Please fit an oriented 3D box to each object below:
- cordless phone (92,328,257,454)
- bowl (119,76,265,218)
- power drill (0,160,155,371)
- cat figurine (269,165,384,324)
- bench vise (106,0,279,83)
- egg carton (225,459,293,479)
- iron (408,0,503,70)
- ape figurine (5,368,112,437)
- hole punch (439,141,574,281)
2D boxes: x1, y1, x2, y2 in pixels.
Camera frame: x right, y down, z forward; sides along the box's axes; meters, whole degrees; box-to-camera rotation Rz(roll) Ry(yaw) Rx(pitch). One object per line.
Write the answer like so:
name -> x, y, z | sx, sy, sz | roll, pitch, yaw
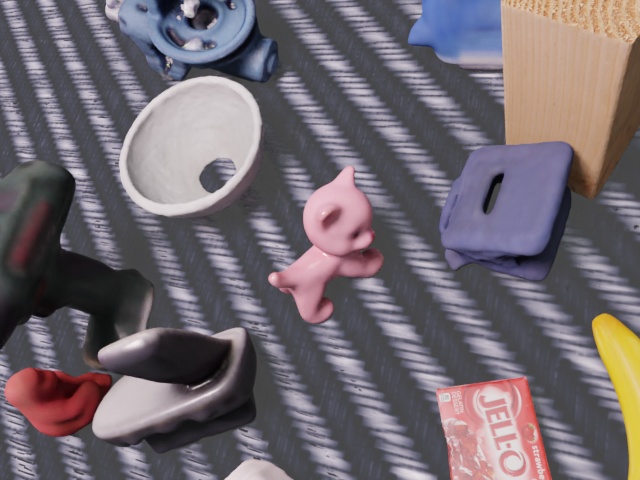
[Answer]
cordless phone -> -0.143, 0.114, 0.477 | 0.147, 0.185, 0.094 | -26, 61, 7
bowl -> -0.127, -0.089, 0.624 | 0.167, 0.075, 0.167 | -7, 65, 16
power drill -> -0.246, 0.055, 0.525 | 0.075, 0.209, 0.229 | -6, 65, 17
cat figurine -> 0.005, 0.002, 0.514 | 0.128, 0.118, 0.067 | -45, 61, -4
bench vise -> -0.171, -0.253, 0.628 | 0.207, 0.220, 0.121 | -2, 67, 18
egg carton -> -0.031, 0.250, 0.444 | 0.150, 0.069, 0.107 | 30, 79, 28
iron -> 0.210, -0.250, 0.540 | 0.257, 0.142, 0.119 | 6, 69, 21
ape figurine -> -0.261, 0.150, 0.556 | 0.077, 0.092, 0.076 | 29, 79, 28
hole punch -> 0.156, -0.028, 0.489 | 0.100, 0.091, 0.109 | 15, 73, 24
